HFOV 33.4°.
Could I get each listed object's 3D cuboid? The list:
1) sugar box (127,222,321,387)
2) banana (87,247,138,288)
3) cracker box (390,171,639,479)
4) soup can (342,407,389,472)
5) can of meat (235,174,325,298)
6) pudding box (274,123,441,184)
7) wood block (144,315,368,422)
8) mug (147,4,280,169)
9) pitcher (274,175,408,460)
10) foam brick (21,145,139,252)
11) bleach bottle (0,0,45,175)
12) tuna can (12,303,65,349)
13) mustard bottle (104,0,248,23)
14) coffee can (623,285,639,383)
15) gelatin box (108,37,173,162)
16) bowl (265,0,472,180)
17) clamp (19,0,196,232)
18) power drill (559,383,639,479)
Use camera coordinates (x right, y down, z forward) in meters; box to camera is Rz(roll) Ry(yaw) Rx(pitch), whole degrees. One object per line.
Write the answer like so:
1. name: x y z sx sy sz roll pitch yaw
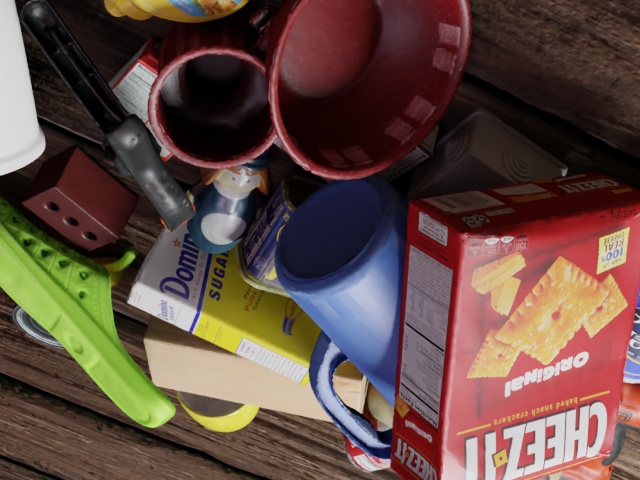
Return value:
1. sugar box: -0.071 0.049 0.948 0.176 0.093 0.048 26 143 -4
2. banana: -0.273 0.016 1.047 0.198 0.037 0.070 10 117 4
3. cracker box: 0.141 0.069 0.756 0.164 0.072 0.214 -9 114 -26
4. soup can: 0.082 0.201 1.117 0.102 0.068 0.068 -24 127 40
5. can of meat: -0.006 0.001 0.880 0.102 0.057 0.084 17 125 -25
6. pudding box: 0.020 -0.085 0.801 0.113 0.039 0.090 34 138 -23
7. wood block: -0.054 0.101 1.024 0.206 0.090 0.091 10 143 7
8. mug: -0.065 -0.118 0.745 0.093 0.081 0.117 32 116 -25
9. pitcher: 0.065 0.067 0.832 0.145 0.149 0.242 -8 141 38
10. foam brick: -0.211 -0.035 0.941 0.053 0.051 0.078 -20 130 39
11. bleach bottle: -0.250 -0.163 0.762 0.103 0.068 0.251 48 149 24
12. tuna can: -0.279 0.078 1.124 0.086 0.033 0.086 10 143 8
13. mustard bottle: -0.075 -0.190 0.686 0.192 0.058 0.096 -21 135 39
14. coffee can: 0.260 0.032 0.808 0.102 0.102 0.140 21 142 -6
15. gelatin box: -0.126 -0.109 0.834 0.073 0.030 0.089 34 139 -20
16. bowl: 0.021 -0.123 0.696 0.055 0.162 0.162 38 163 44
17. clamp: -0.135 -0.065 0.778 0.036 0.165 0.210 -35 138 -6
18. power drill: 0.238 0.171 1.030 0.184 0.057 0.188 19 144 7
